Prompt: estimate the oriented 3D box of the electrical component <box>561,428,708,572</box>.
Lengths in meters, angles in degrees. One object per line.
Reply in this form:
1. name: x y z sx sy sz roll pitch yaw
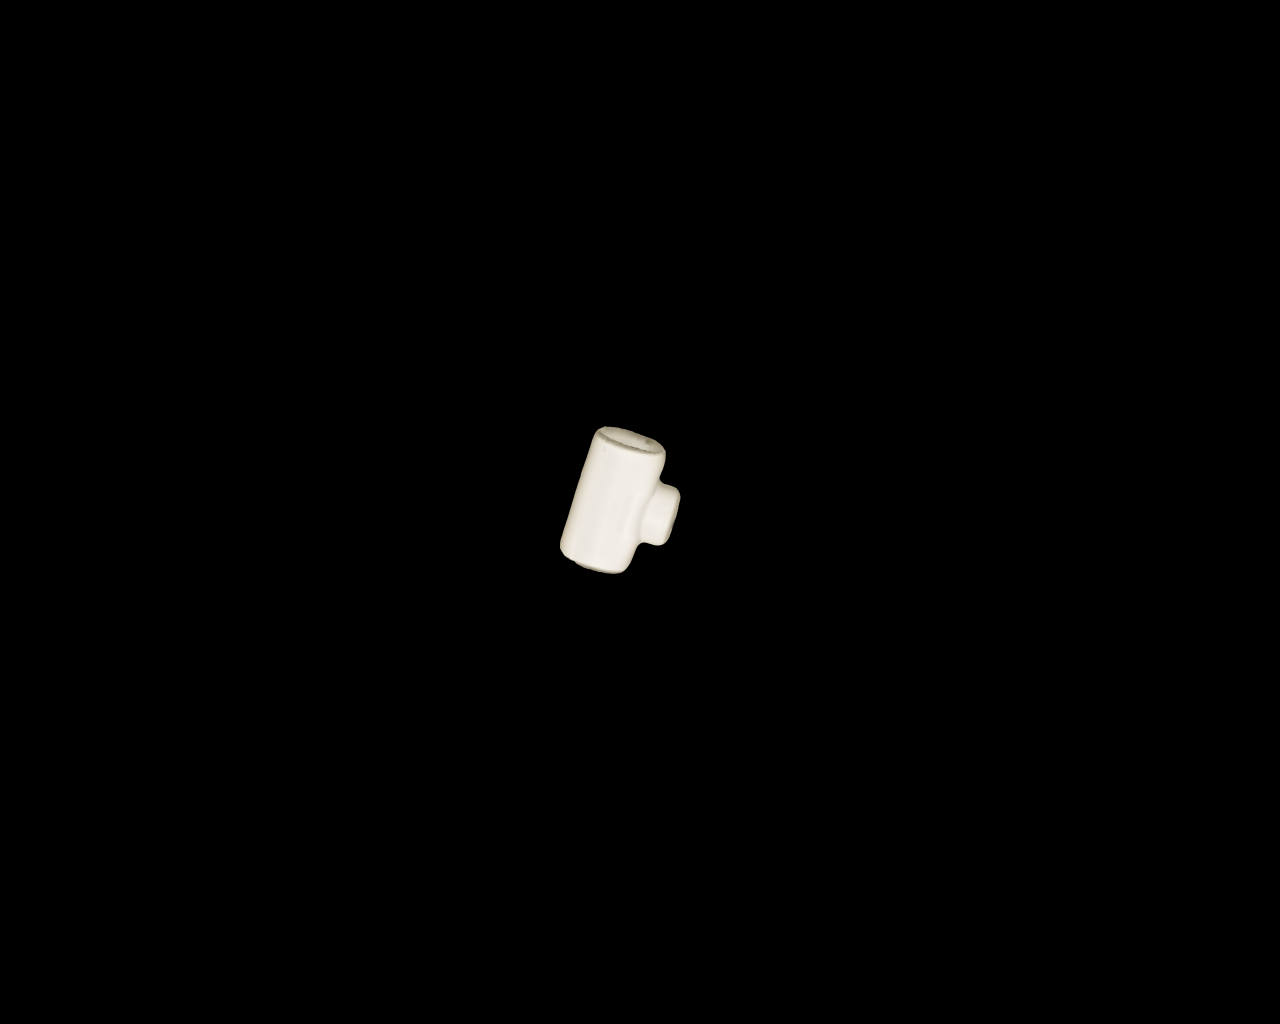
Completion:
1. electrical component: 0.001 -0.003 0.650 0.079 0.077 0.043 17 16 -5
